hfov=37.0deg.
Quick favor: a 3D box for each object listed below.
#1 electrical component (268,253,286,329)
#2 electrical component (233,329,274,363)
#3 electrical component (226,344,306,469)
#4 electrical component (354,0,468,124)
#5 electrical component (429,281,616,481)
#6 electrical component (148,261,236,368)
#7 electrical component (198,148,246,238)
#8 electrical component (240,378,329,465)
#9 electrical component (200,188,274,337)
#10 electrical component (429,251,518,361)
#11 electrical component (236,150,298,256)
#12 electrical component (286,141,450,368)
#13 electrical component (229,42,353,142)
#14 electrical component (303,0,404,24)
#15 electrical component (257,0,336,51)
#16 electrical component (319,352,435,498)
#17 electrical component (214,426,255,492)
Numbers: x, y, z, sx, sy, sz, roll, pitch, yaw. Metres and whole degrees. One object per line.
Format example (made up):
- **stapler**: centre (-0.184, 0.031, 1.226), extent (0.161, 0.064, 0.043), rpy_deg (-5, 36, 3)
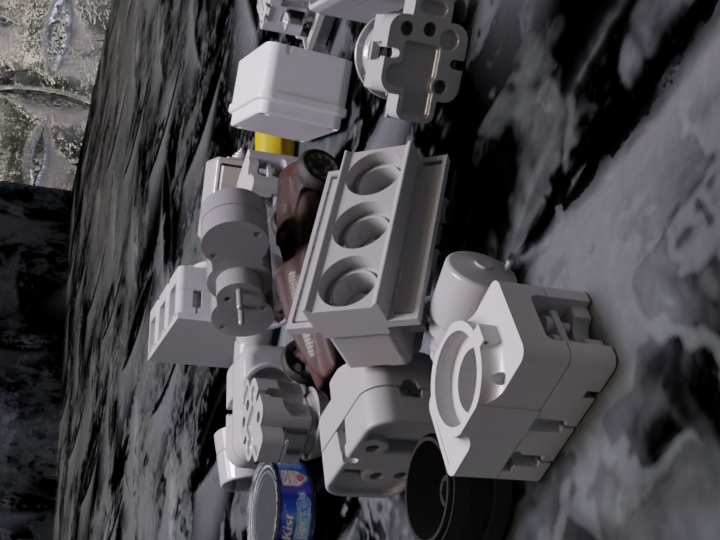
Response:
- **electrical component**: centre (-0.083, 0.017, 0.951), extent (0.047, 0.055, 0.055), rpy_deg (-107, 31, -56)
- **electrical component**: centre (-0.099, 0.063, 0.997), extent (0.044, 0.044, 0.065), rpy_deg (-160, 73, -70)
- **electrical component**: centre (-0.080, 0.114, 0.905), extent (0.059, 0.054, 0.095), rpy_deg (132, 141, -58)
- **electrical component**: centre (0.030, -0.135, 0.685), extent (0.057, 0.058, 0.078), rpy_deg (-148, 66, -66)
- **electrical component**: centre (0.070, 0.054, 0.509), extent (0.050, 0.056, 0.089), rpy_deg (-104, 29, -46)
- **electrical component**: centre (-0.155, 0.046, 1.085), extent (0.150, 0.089, 0.061), rpy_deg (136, 137, -60)
- **electrical component**: centre (-0.122, -0.075, 1.076), extent (0.061, 0.062, 0.096), rpy_deg (-177, 94, -70)
- **electrical component**: centre (-0.057, 0.118, 0.837), extent (0.078, 0.057, 0.058), rpy_deg (-116, 38, -57)
- **electrical component**: centre (-0.095, 0.009, 0.849), extent (0.138, 0.052, 0.073), rpy_deg (91, 173, -48)
- **electrical component**: centre (0.056, 0.026, 0.580), extent (0.040, 0.040, 0.078), rpy_deg (-115, 37, -56)
- **electrical component**: centre (-0.082, -0.057, 0.970), extent (0.050, 0.056, 0.089), rpy_deg (-103, 28, -44)
- **electrical component**: centre (0.011, -0.008, 0.630), extent (0.063, 0.079, 0.121), rpy_deg (59, -147, -44)
- **electrical component**: centre (-0.060, -0.147, 0.909), extent (0.113, 0.078, 0.057), rpy_deg (-178, 97, -70)
- **electrical component**: centre (0.000, -0.223, 0.792), extent (0.096, 0.061, 0.061), rpy_deg (-169, 86, -70)
- **electrical component**: centre (-0.057, -0.233, 0.950), extent (0.081, 0.064, 0.042), rpy_deg (-102, 28, -43)
- **electrical component**: centre (0.012, 0.091, 0.658), extent (0.095, 0.054, 0.059), rpy_deg (119, 151, -47)
- **electrical component**: centre (-0.099, 0.165, 0.942), extent (0.055, 0.055, 0.047), rpy_deg (127, 141, -55)
